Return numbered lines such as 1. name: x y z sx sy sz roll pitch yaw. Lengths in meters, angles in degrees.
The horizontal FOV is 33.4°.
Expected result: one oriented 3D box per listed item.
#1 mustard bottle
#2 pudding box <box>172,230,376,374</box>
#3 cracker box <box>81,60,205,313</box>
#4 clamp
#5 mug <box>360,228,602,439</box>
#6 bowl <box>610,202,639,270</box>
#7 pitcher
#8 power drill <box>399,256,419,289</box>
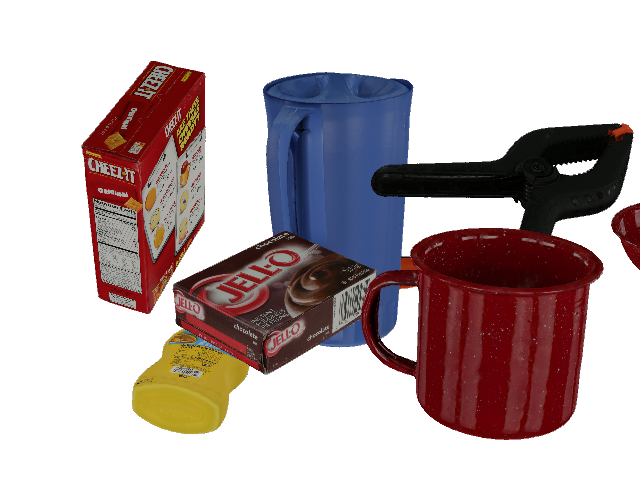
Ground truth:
1. mustard bottle: -0.129 0.136 1.163 0.096 0.058 0.191 9 24 8
2. pudding box: -0.031 0.039 0.734 0.090 0.039 0.113 24 34 36
3. cracker box: -0.183 -0.056 1.133 0.072 0.214 0.164 15 44 11
4. clamp: 0.167 -0.035 0.813 0.209 0.036 0.165 -20 46 -20
5. mug: 0.078 0.045 0.536 0.117 0.081 0.093 4 19 10
6. bowl: 0.382 0.009 1.102 0.162 0.055 0.162 -3 23 1
7. pitcher: 0.012 -0.026 0.976 0.149 0.243 0.145 -7 21 -15
8. power drill: 0.074 0.056 1.230 0.187 0.057 0.184 -2 28 -1
